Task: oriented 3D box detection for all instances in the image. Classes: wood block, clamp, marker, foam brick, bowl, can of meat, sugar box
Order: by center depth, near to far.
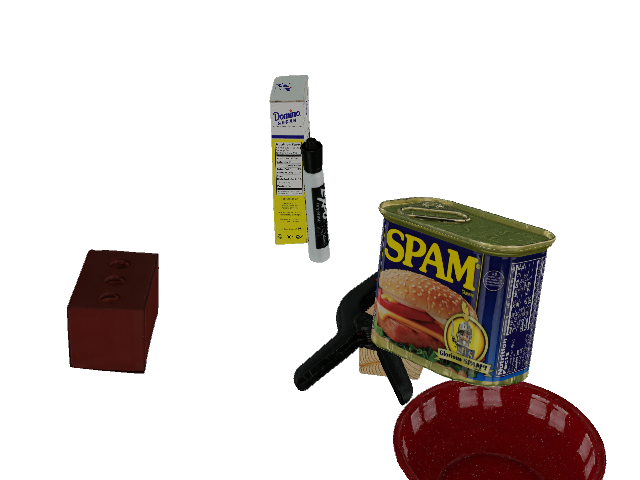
[{"bbox_3d":[0.077,0.028,0.608,0.057,0.084,0.102,-9,21,-41],"label":"can of meat"},{"bbox_3d":[-0.143,0.048,0.745,0.053,0.051,0.078,4,29,-3],"label":"foam brick"},{"bbox_3d":[0.136,0.176,0.831,0.162,0.055,0.162,0,32,0],"label":"bowl"},{"bbox_3d":[-0.004,-0.034,0.917,0.020,0.121,0.020,-3,36,2],"label":"marker"},{"bbox_3d":[0.058,0.101,1.101,0.120,0.171,0.039,16,-39,17],"label":"clamp"},{"bbox_3d":[-0.034,-0.093,1.229,0.048,0.176,0.093,-2,26,3],"label":"sugar box"},{"bbox_3d":[0.125,0.122,1.604,0.091,0.090,0.206,5,20,14],"label":"wood block"}]
